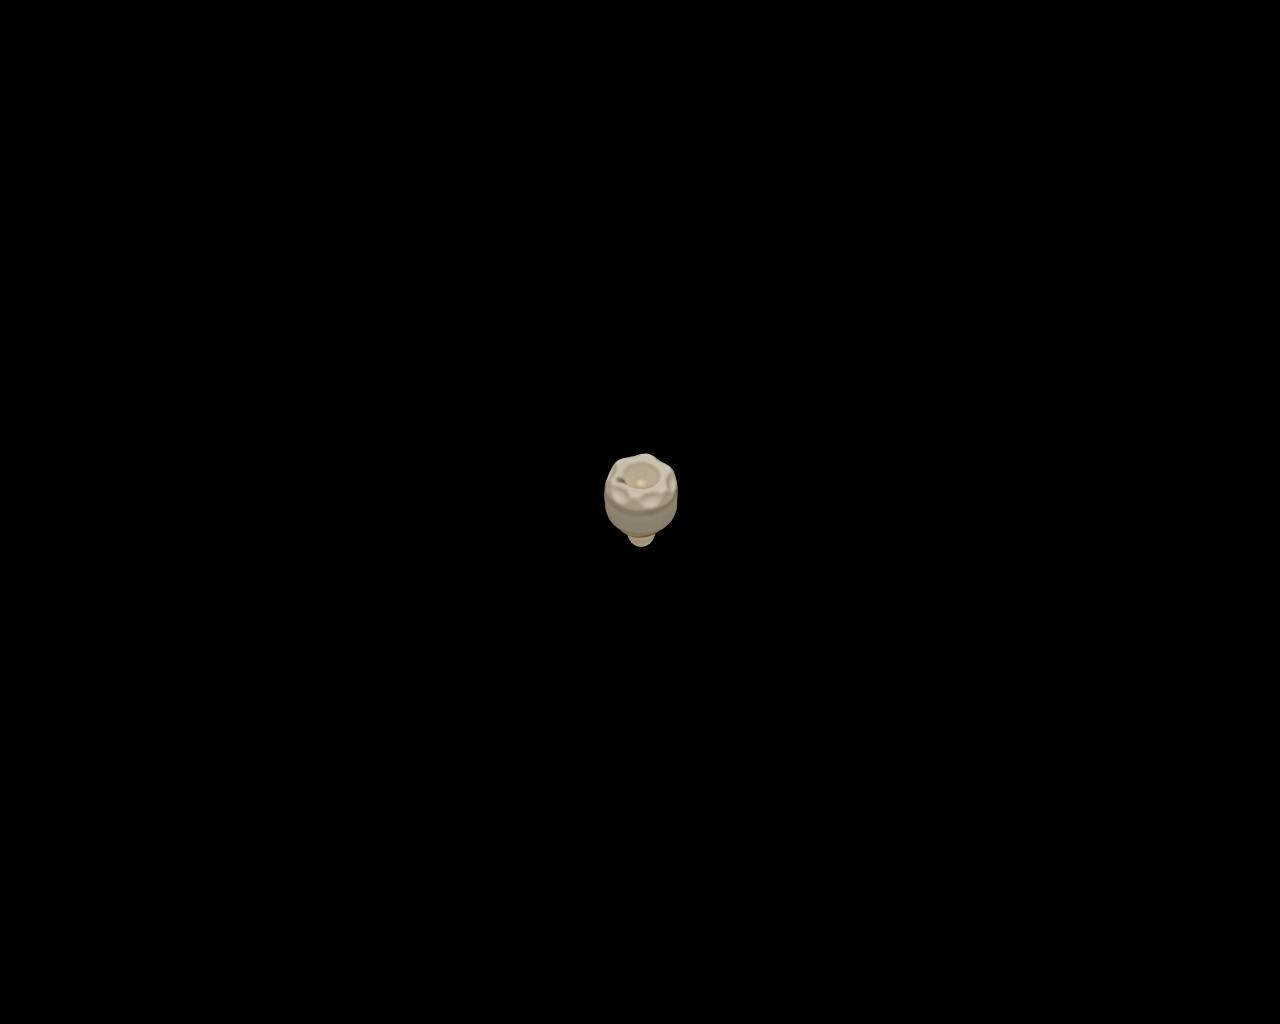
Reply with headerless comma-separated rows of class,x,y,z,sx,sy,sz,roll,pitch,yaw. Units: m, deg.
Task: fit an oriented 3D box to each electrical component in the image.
electrical component,0.001,-0.003,0.650,0.043,0.043,0.062,0,-41,0
